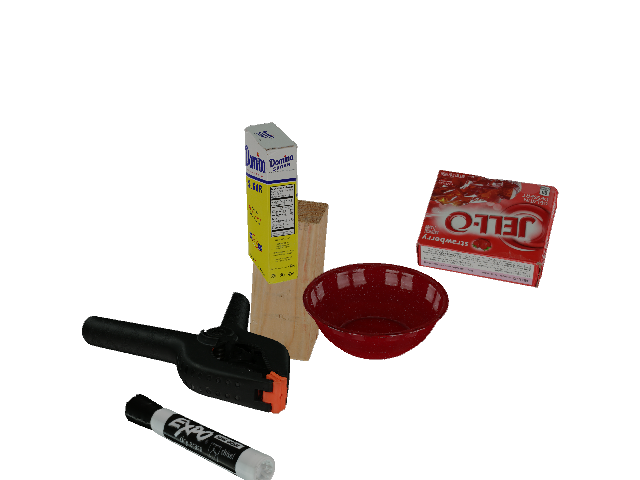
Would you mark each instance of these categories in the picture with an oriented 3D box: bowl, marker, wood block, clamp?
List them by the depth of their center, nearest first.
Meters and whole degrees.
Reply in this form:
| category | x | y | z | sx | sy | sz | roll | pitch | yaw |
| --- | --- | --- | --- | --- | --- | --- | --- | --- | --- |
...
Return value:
| category | x | y | z | sx | sy | sz | roll | pitch | yaw |
| --- | --- | --- | --- | --- | --- | --- | --- | --- | --- |
| marker | -0.077 | 0.120 | 0.654 | 0.121 | 0.020 | 0.020 | 16 | 10 | 39 |
| clamp | -0.083 | 0.091 | 0.911 | 0.164 | 0.036 | 0.210 | -13 | 23 | -40 |
| bowl | 0.061 | 0.085 | 1.190 | 0.162 | 0.055 | 0.162 | 0 | 27 | 0 |
| wood block | -0.046 | 0.053 | 1.501 | 0.090 | 0.206 | 0.090 | 7 | 22 | 6 |

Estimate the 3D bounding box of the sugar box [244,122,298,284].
| category | x | y | z | sx | sy | sz | roll | pitch | yaw |
| --- | --- | --- | --- | --- | --- | --- | --- | --- | --- |
| sugar box | -0.060 | -0.046 | 1.301 | 0.048 | 0.176 | 0.093 | -11 | 26 | -17 |

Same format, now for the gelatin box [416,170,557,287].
| category | x | y | z | sx | sy | sz | roll | pitch | yaw |
| --- | --- | --- | --- | --- | --- | --- | --- | --- | --- |
| gelatin box | 0.120 | -0.010 | 0.766 | 0.089 | 0.073 | 0.030 | 10 | -37 | 15 |
